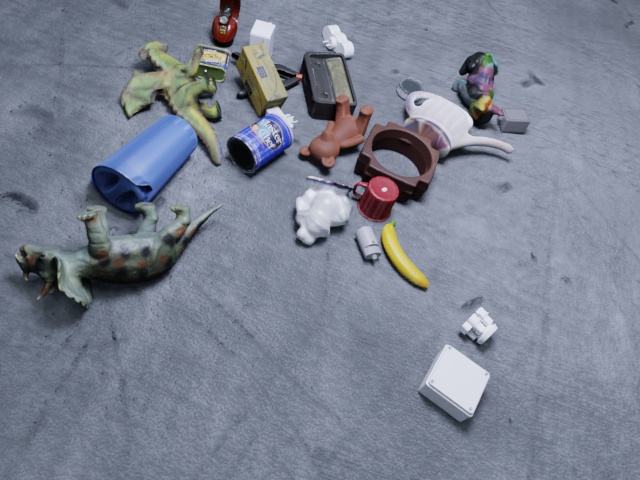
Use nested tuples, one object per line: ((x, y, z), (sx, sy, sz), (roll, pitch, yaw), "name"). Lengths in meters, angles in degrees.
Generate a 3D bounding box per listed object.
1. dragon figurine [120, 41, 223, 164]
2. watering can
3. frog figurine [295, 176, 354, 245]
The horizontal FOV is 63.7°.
((-0.391, -0.366, 1.342), (0.243, 0.120, 0.417), (-10, 69, -2), "dragon figurine")
((0.385, -0.316, 1.502), (0.350, 0.101, 0.228), (36, 54, 12), "watering can")
((0.004, -0.062, 1.235), (0.137, 0.123, 0.160), (17, 88, -13), "frog figurine")
